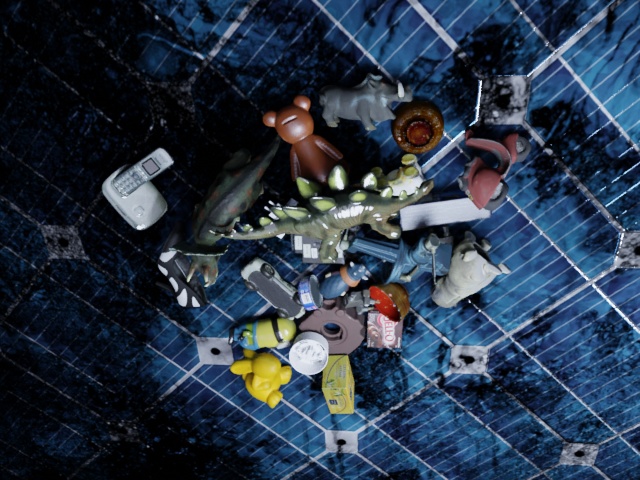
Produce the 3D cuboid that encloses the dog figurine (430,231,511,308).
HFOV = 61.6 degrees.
[{"bbox_3d":[0.315,0.087,1.237,0.172,0.121,0.190,22,123,-42],"label":"dog figurine"}]

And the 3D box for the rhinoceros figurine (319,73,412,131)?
[{"bbox_3d":[0.093,-0.285,1.104,0.190,0.073,0.112,-1,109,9],"label":"rhinoceros figurine"}]

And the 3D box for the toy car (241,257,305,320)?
[{"bbox_3d":[-0.114,0.127,1.369,0.073,0.056,0.201,-40,110,18],"label":"toy car"}]

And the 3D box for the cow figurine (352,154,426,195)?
[{"bbox_3d":[0.152,-0.115,1.193,0.167,0.068,0.098,-21,140,18],"label":"cow figurine"}]

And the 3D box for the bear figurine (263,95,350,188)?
[{"bbox_3d":[-0.030,-0.202,1.150,0.120,0.132,0.195,-29,93,10],"label":"bear figurine"}]

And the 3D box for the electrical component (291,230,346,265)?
[{"bbox_3d":[-0.003,-0.004,1.280,0.134,0.058,0.114,4,118,4],"label":"electrical component"}]

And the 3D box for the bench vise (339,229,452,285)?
[{"bbox_3d":[0.165,0.032,1.212,0.241,0.223,0.129,16,77,-6],"label":"bench vise"}]

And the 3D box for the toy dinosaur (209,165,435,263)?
[{"bbox_3d":[0.011,-0.053,1.121,0.472,0.105,0.198,-20,138,8],"label":"toy dinosaur"}]

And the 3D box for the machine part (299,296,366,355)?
[{"bbox_3d":[0.032,0.231,1.413,0.179,0.056,0.179,3,121,5],"label":"machine part"}]

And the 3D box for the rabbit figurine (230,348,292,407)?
[{"bbox_3d":[-0.152,0.349,1.458,0.162,0.122,0.173,32,148,9],"label":"rabbit figurine"}]

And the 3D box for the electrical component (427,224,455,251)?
[{"bbox_3d":[0.287,0.008,1.275,0.063,0.021,0.093,-10,119,12],"label":"electrical component"}]

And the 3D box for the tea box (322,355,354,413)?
[{"bbox_3d":[0.051,0.391,1.451,0.068,0.098,0.169,-3,142,8],"label":"tea box"}]

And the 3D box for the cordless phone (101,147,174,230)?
[{"bbox_3d":[-0.391,-0.123,1.241,0.184,0.089,0.146,-30,112,16],"label":"cordless phone"}]

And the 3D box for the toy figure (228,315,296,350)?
[{"bbox_3d":[-0.152,0.246,1.427,0.180,0.082,0.089,-1,121,10],"label":"toy figure"}]

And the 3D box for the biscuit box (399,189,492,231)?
[{"bbox_3d":[0.280,-0.073,1.208,0.203,0.059,0.062,-7,117,10],"label":"biscuit box"}]

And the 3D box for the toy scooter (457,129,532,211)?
[{"bbox_3d":[0.345,-0.159,1.124,0.135,0.075,0.184,30,83,4],"label":"toy scooter"}]

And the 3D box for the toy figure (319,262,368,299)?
[{"bbox_3d":[0.060,0.092,1.317,0.064,0.058,0.154,32,131,-27],"label":"toy figure"}]

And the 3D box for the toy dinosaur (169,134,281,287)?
[{"bbox_3d":[-0.210,-0.073,1.185,0.131,0.192,0.404,28,120,-12],"label":"toy dinosaur"}]

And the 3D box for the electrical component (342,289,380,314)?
[{"bbox_3d":[0.101,0.153,1.339,0.078,0.045,0.102,-8,159,-19],"label":"electrical component"}]

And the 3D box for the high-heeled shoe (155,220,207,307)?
[{"bbox_3d":[-0.328,0.070,1.345,0.145,0.086,0.248,22,126,-8],"label":"high-heeled shoe"}]
